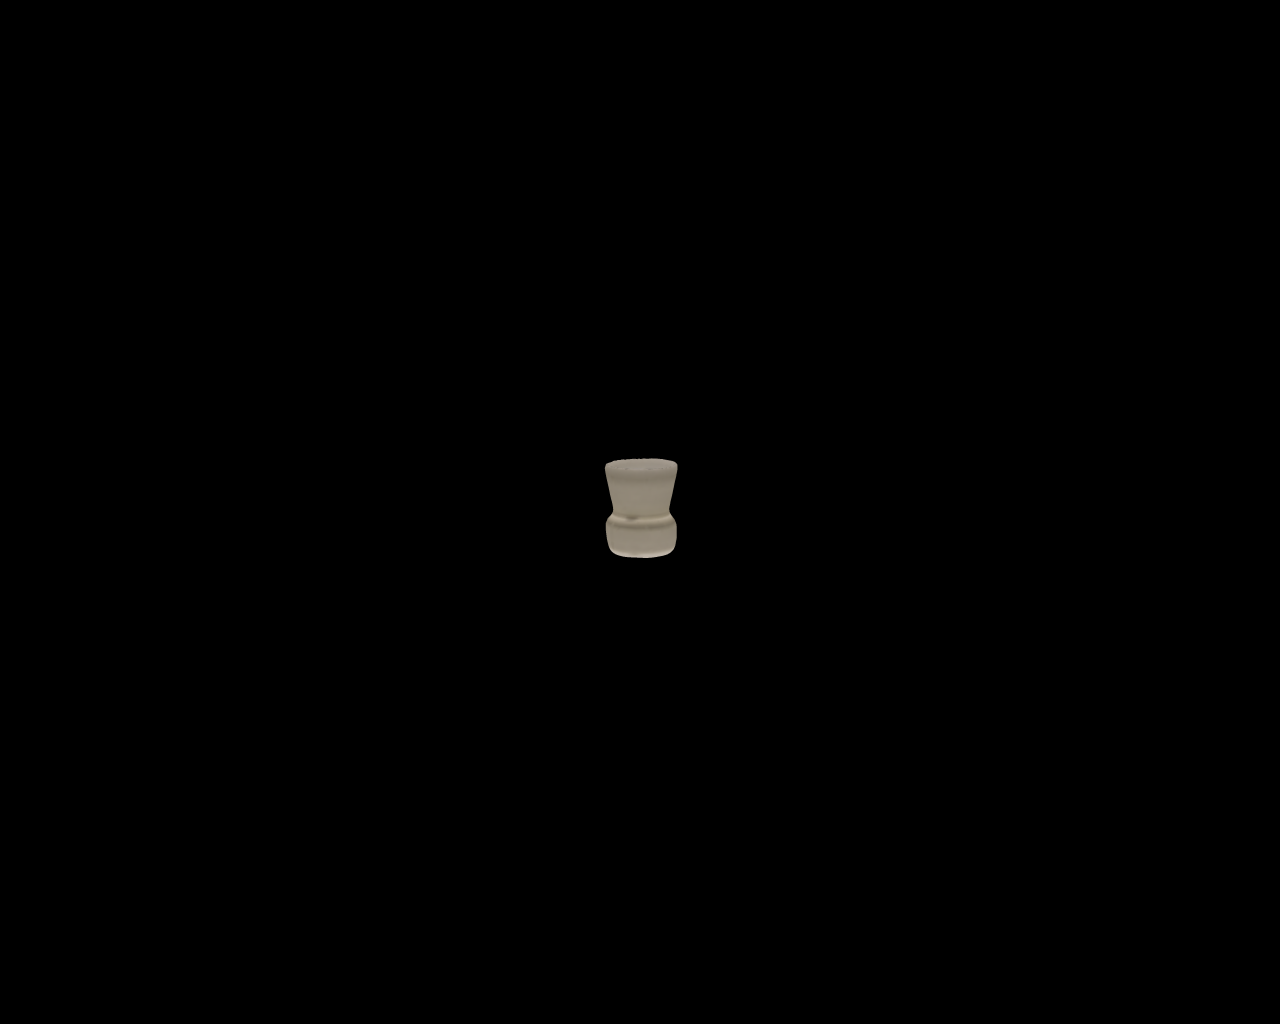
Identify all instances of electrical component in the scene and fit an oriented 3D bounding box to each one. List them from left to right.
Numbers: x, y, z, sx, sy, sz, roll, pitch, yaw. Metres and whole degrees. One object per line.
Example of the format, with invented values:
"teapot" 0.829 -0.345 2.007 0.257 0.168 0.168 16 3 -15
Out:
"electrical component" 0.001 -0.003 0.650 0.045 0.055 0.045 0 11 0
